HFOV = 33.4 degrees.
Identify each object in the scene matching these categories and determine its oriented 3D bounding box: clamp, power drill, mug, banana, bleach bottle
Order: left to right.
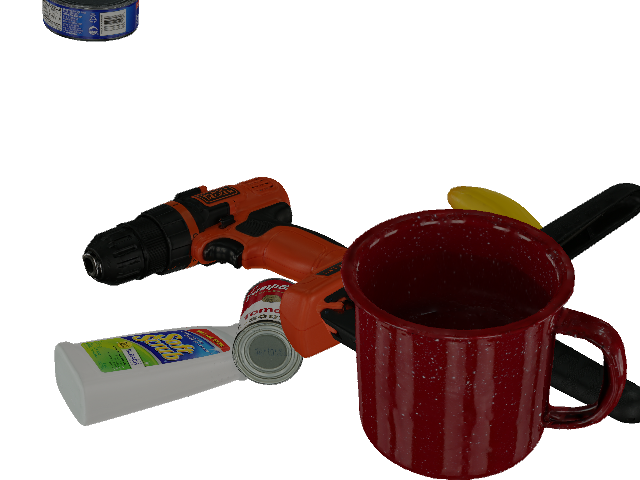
[{"bbox_3d":[-0.162,0.134,1.199,0.250,0.068,0.103,-12,31,-28],"label":"bleach bottle"},{"bbox_3d":[-0.052,0.015,0.773,0.184,0.057,0.188,-24,39,-39],"label":"power drill"},{"bbox_3d":[0.067,0.046,0.443,0.117,0.081,0.093,10,34,19],"label":"mug"},{"bbox_3d":[0.102,0.032,0.650,0.210,0.164,0.036,-1,-41,25],"label":"clamp"},{"bbox_3d":[0.151,0.007,0.852,0.069,0.037,0.198,-6,35,0],"label":"banana"}]

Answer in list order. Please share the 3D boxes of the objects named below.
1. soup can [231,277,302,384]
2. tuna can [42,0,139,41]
[{"bbox_3d":[-0.047,0.086,1.025,0.068,0.068,0.102,0,21,3],"label":"soup can"},{"bbox_3d":[-0.204,-0.208,0.949,0.086,0.034,0.086,5,33,-4],"label":"tuna can"}]
